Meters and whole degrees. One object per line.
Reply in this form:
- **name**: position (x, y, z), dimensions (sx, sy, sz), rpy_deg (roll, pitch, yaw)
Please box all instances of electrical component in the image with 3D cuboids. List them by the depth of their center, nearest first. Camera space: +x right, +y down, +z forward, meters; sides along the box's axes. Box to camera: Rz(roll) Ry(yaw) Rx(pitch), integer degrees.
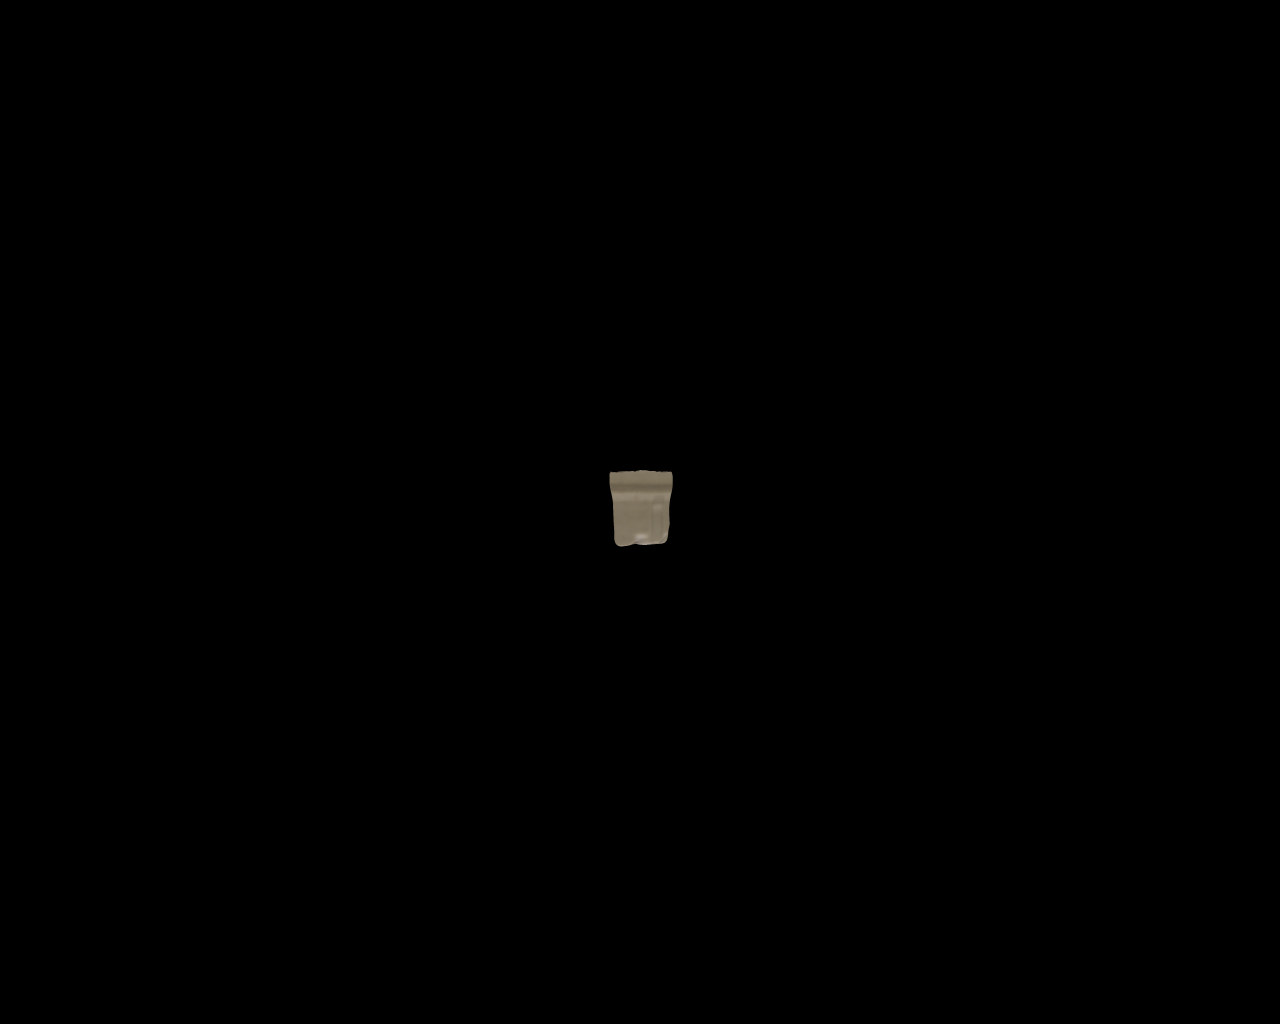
- **electrical component**: position (0.001, -0.003, 0.650), dimensions (0.040, 0.046, 0.040), rpy_deg (0, 2, 0)
